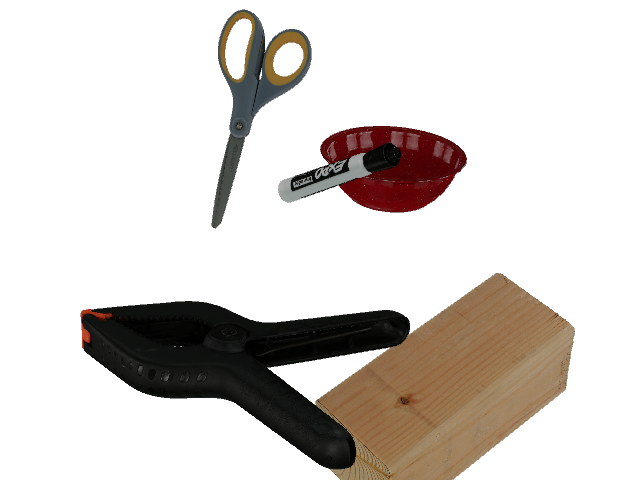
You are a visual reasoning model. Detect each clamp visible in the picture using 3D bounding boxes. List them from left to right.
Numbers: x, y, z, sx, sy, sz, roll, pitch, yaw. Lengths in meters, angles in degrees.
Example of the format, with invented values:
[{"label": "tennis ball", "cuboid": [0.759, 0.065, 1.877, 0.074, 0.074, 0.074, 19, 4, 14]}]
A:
[{"label": "clamp", "cuboid": [-0.049, 0.070, 0.677, 0.210, 0.036, 0.164, 12, 25, 19]}]

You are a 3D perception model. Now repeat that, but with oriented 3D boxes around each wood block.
[{"label": "wood block", "cuboid": [0.105, 0.128, 0.887, 0.205, 0.090, 0.091, -32, 50, -24]}]

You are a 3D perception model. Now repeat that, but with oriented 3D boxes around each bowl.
[{"label": "bowl", "cuboid": [0.078, -0.074, 1.186, 0.162, 0.055, 0.162, 3, 26, -2]}]

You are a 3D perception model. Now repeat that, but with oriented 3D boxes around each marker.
[{"label": "marker", "cuboid": [0.014, -0.051, 0.816, 0.020, 0.020, 0.121, 0, -11, -45]}]

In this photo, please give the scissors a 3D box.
[{"label": "scissors", "cuboid": [-0.055, -0.113, 0.986, 0.096, 0.202, 0.016, -1, -2, 6]}]
